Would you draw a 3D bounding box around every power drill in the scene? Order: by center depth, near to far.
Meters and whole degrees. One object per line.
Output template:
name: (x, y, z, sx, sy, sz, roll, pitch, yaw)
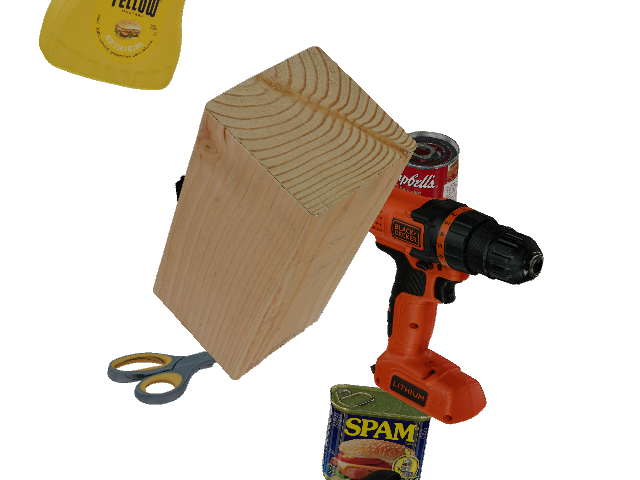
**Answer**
power drill: (0.107, 0.057, 0.908, 0.057, 0.188, 0.185, -15, 26, -36)

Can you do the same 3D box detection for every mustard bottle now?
mustard bottle: (-0.123, -0.203, 0.734, 0.096, 0.192, 0.058, 10, 24, -29)

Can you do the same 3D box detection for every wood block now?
wood block: (-0.031, -0.010, 0.671, 0.090, 0.091, 0.206, -34, -17, -33)

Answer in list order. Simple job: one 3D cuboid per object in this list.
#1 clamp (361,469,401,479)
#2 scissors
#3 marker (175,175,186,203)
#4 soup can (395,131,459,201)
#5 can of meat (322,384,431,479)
clamp: (-0.031, 0.203, 0.634, 0.210, 0.036, 0.164, -5, 28, 1)
scissors: (-0.128, 0.141, 1.160, 0.201, 0.016, 0.096, -3, 27, -22)
marker: (-0.123, -0.002, 0.995, 0.020, 0.121, 0.020, 0, 22, 0)
soup can: (0.106, -0.052, 1.103, 0.068, 0.102, 0.068, -1, 37, 0)
can of meat: (0.054, 0.194, 1.047, 0.102, 0.084, 0.057, 7, 17, -4)
